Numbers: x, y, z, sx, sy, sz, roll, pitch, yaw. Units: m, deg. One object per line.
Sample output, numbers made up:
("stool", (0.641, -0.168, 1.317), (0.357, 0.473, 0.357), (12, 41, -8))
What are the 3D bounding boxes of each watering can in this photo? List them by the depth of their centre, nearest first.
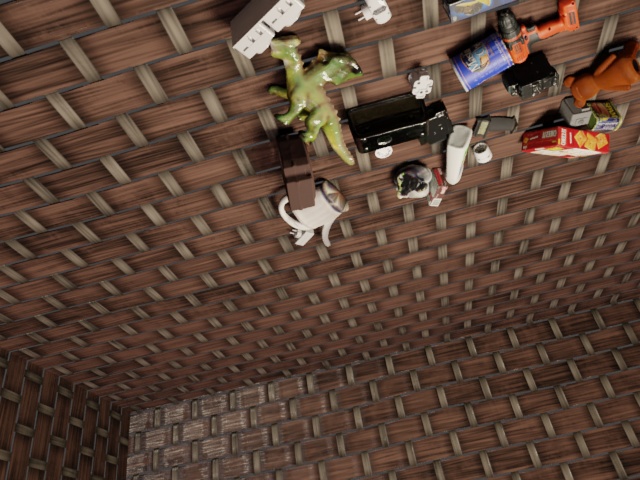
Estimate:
("watering can", (0.006, -0.093, 1.841), (0.222, 0.106, 0.343), (-28, 141, 23))

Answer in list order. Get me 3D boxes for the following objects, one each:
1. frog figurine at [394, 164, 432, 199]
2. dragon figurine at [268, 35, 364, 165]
("frog figurine", (0.332, -0.206, 1.802), (0.135, 0.123, 0.161), (-43, 170, 27))
("dragon figurine", (0.013, -0.388, 1.381), (0.406, 0.125, 0.239), (33, 123, -25))
